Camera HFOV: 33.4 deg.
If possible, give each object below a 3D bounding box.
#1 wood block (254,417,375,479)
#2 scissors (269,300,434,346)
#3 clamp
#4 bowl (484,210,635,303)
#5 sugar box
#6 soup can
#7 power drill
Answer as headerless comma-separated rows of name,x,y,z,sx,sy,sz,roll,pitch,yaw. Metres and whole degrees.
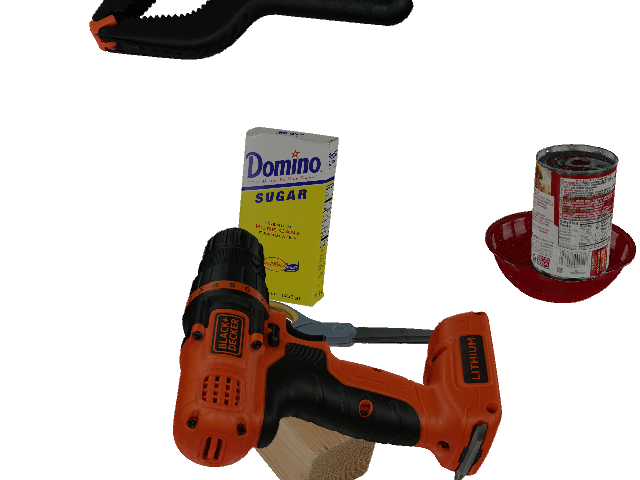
wood block,-0.039,0.172,1.158,0.090,0.090,0.206,-22,50,-31
scissors,0.003,0.083,0.824,0.202,0.016,0.096,10,37,22
clamp,-0.052,-0.174,0.724,0.210,0.165,0.036,-32,-18,-6
bowl,0.260,0.023,1.173,0.162,0.055,0.162,0,27,0
sugar box,-0.037,-0.026,1.118,0.093,0.176,0.048,8,16,14
soup can,0.217,-0.024,0.918,0.068,0.102,0.068,-2,24,1
power drill,0.008,0.067,0.646,0.187,0.057,0.184,9,39,-5
